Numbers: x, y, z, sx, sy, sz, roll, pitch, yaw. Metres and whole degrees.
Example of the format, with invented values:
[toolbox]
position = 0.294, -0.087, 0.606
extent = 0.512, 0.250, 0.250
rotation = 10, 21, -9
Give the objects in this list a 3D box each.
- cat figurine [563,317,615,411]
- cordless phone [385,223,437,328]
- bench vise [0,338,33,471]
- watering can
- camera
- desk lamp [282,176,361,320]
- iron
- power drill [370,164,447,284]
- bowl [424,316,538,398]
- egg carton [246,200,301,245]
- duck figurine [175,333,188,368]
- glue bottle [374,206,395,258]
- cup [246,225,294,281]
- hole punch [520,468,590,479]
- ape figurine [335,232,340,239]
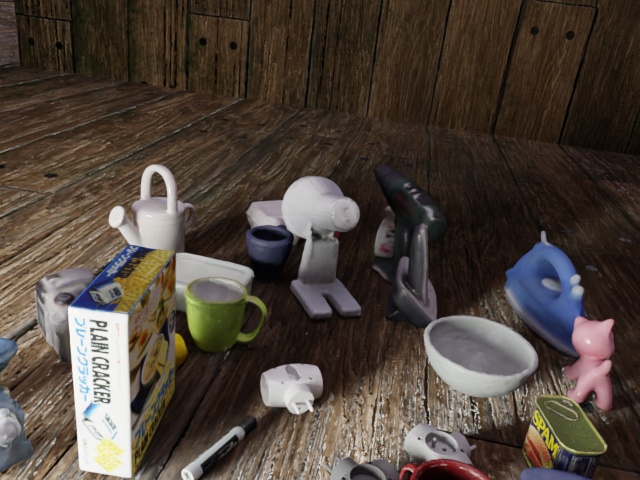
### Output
[cat figurine]
position = 0.424, 0.177, 0.883
extent = 0.067, 0.118, 0.128
rotation = 11, 23, 9
[cordless phone]
position = 0.178, 0.048, 1.026
extent = 0.094, 0.185, 0.147
rotation = 9, 23, 5
[bench vise]
position = -0.374, 0.131, 0.628
extent = 0.206, 0.220, 0.122
rotation = 16, 25, 21
[watering can]
position = -0.312, -0.047, 1.093
extent = 0.100, 0.194, 0.173
rotation = 13, 24, 15
[camera]
position = -0.347, 0.097, 0.867
extent = 0.137, 0.101, 0.142
rotation = -12, 29, -37
[desk lamp]
position = 0.010, 0.004, 1.045
extent = 0.118, 0.213, 0.202
rotation = -3, 25, -23
[iron]
position = 0.437, 0.091, 1.059
extent = 0.118, 0.141, 0.258
rotation = 5, 23, -5
[power drill]
position = 0.164, -0.025, 1.164
extent = 0.076, 0.208, 0.228
rotation = -6, 26, -27
[bowl]
position = 0.235, 0.186, 0.863
extent = 0.167, 0.075, 0.167
rotation = 6, 23, -2
[egg carton]
position = -0.100, -0.040, 1.300
extent = 0.107, 0.069, 0.150
rotation = -5, 26, -27
[duck figurine]
position = -0.236, 0.133, 0.835
extent = 0.104, 0.086, 0.078
rotation = 25, 29, 36
[glue bottle]
position = 0.167, -0.042, 1.248
extent = 0.078, 0.173, 0.037
rotation = 9, 23, 4
[cup]
position = -0.095, 0.025, 1.117
extent = 0.091, 0.095, 0.118
rotation = 13, 24, 13
[hole punch]
position = 0.251, 0.301, 0.578
extent = 0.108, 0.091, 0.101
rotation = 11, 23, 10
[ape figurine]
position = 0.004, -0.031, 1.279
extent = 0.077, 0.092, 0.076
rotation = 25, 29, 36
